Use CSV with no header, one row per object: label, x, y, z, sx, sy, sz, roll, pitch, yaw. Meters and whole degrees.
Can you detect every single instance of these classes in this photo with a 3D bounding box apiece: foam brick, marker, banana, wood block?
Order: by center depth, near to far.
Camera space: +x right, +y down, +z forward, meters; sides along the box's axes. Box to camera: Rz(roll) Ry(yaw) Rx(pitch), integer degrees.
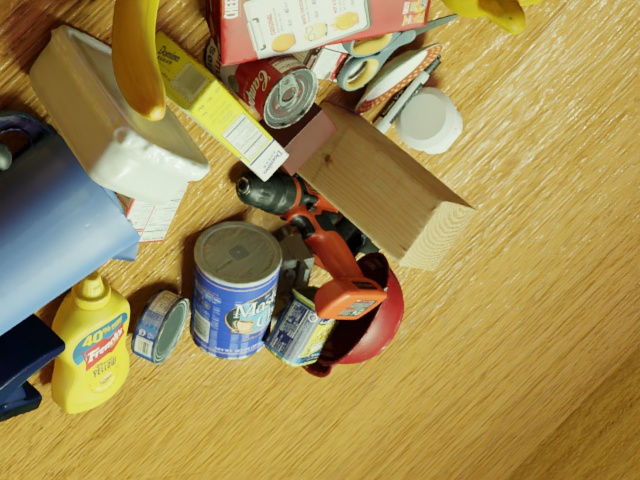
banana,-0.148,-0.180,0.897,0.037,0.198,0.070,21,151,-36
foam brick,-0.030,-0.123,1.206,0.078,0.051,0.053,-45,150,-2
wood block,0.068,-0.064,1.247,0.091,0.206,0.090,-55,150,15
marker,0.111,-0.187,1.345,0.121,0.020,0.020,-51,151,8

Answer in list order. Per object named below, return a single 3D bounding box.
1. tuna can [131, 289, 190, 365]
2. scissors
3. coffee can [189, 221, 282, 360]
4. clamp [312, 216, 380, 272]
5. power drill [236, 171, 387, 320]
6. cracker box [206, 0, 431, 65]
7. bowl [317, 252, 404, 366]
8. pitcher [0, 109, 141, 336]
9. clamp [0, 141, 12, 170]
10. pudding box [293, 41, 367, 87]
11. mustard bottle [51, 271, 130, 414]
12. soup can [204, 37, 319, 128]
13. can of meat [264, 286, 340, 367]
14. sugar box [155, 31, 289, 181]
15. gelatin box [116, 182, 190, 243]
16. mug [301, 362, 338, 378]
tuna can,-0.189,0.102,1.262,0.086,0.034,0.086,24,89,-80
scissors,0.085,-0.215,1.205,0.201,0.016,0.096,-14,138,-50
coffee can,-0.103,0.062,1.286,0.102,0.103,0.140,-27,146,-32
clamp,0.055,-0.020,1.424,0.209,0.036,0.165,-32,149,-56
power drill,-0.008,0.002,1.255,0.057,0.188,0.184,-38,156,26
cracker box,0.002,-0.260,0.985,0.213,0.072,0.164,-13,146,-14
bowl,0.059,0.098,1.366,0.055,0.162,0.162,30,105,-20
pitcher,-0.298,0.009,0.958,0.242,0.149,0.145,-38,165,-8
clamp,-0.319,-0.097,0.845,0.120,0.039,0.171,-22,140,-16
pudding box,0.027,-0.219,1.174,0.113,0.039,0.090,-3,127,-55
mustard bottle,-0.255,0.105,1.187,0.096,0.058,0.192,-33,148,-37
soup can,-0.059,-0.167,1.059,0.068,0.102,0.068,-33,148,-23
can of meat,-0.017,0.107,1.324,0.084,0.057,0.102,-60,161,9
sugar box,-0.103,-0.130,1.059,0.048,0.093,0.176,-48,152,3
gelatin box,-0.185,-0.038,1.130,0.073,0.030,0.089,-7,133,-51
mug,0.006,0.145,1.563,0.081,0.093,0.117,-29,178,-37
